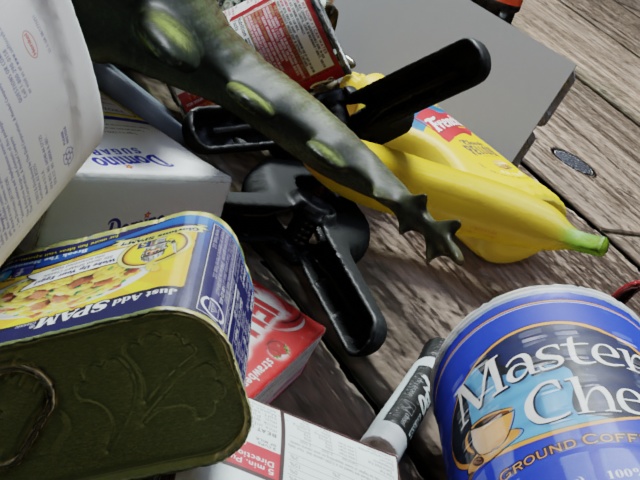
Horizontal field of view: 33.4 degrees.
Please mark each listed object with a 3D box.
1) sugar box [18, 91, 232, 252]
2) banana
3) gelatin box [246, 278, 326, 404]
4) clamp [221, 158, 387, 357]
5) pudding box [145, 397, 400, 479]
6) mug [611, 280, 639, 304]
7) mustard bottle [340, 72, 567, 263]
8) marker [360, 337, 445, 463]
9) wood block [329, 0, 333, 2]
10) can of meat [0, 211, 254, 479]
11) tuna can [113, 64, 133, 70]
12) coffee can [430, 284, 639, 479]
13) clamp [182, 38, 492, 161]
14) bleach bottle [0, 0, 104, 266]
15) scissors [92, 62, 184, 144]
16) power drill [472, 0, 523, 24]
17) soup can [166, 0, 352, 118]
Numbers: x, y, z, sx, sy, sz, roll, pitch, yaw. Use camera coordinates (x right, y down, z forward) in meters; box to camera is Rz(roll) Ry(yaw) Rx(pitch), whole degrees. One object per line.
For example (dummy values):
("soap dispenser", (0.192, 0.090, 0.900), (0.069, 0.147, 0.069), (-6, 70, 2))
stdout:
("sugar box", (-0.131, -0.047, 0.487), (0.093, 0.048, 0.176), (-1, 29, -46))
("banana", (0.071, -0.028, 0.622), (0.197, 0.037, 0.070), (14, -8, -20))
("gelatin box", (-0.047, 0.041, 0.454), (0.073, 0.030, 0.089), (34, 25, 11))
("clamp", (-0.004, 0.001, 0.571), (0.120, 0.039, 0.171), (42, 23, 1))
("pudding box", (-0.016, 0.104, 0.358), (0.090, 0.039, 0.113), (24, 27, -11))
("mug", (0.205, 0.070, 0.604), (0.093, 0.082, 0.117), (8, 32, -39))
("mustard bottle", (0.079, -0.062, 0.755), (0.096, 0.058, 0.192), (-3, 39, -48))
("marker", (0.044, 0.074, 0.501), (0.020, 0.020, 0.121), (33, 25, 8))
("wood block", (0.059, -0.188, 0.940), (0.206, 0.090, 0.090), (32, 24, 9))
("can of meat", (-0.073, 0.036, 0.363), (0.102, 0.057, 0.084), (-13, 24, 6))
("tuna can", (-0.139, -0.149, 0.722), (0.086, 0.034, 0.086), (23, 25, -12))
("coffee can", (0.101, 0.096, 0.418), (0.102, 0.103, 0.140), (23, 25, -12))
("clamp", (0.002, -0.070, 0.639), (0.164, 0.036, 0.210), (-13, -2, -5))
("bleach bottle", (-0.147, 0.007, 0.287), (0.068, 0.102, 0.250), (3, 40, 21))
("scissors", (-0.140, -0.106, 0.564), (0.096, 0.016, 0.201), (39, 2, 44))
("power drill", (0.096, -0.240, 0.993), (0.188, 0.184, 0.057), (25, 21, 16))
("soup can", (-0.040, -0.110, 0.647), (0.068, 0.102, 0.068), (-25, 90, -83))
